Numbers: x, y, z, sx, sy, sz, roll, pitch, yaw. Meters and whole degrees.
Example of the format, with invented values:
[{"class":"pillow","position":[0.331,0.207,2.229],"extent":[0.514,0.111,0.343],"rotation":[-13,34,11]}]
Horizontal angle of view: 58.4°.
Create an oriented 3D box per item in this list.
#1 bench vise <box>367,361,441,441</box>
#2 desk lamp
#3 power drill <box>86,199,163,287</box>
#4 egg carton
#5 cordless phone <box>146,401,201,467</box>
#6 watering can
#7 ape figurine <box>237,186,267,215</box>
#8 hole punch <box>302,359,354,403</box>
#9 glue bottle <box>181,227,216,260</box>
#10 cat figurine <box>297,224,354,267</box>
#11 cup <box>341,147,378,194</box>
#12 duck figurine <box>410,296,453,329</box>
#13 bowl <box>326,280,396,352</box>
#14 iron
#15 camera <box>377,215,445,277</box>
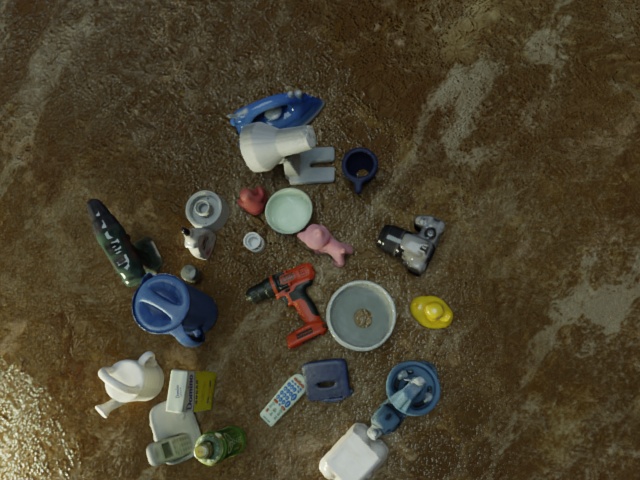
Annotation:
[{"class":"bench vise","position":[0.189,0.357,1.246],"extent":[0.121,0.220,0.207],"rotation":[23,81,14]},{"class":"desk lamp","position":[-0.076,-0.221,1.425],"extent":[0.203,0.214,0.118],"rotation":[-3,76,8]},{"class":"power drill","position":[-0.484,0.018,1.436],"extent":[0.075,0.208,0.229],"rotation":[-32,74,1]},{"class":"egg carton","position":[0.078,0.500,1.308],"extent":[0.107,0.069,0.150],"rotation":[42,86,15]},{"class":"cordless phone","position":[-0.354,0.448,1.327],"extent":[0.094,0.185,0.147],"rotation":[-27,74,2]},{"class":"watering can","position":[-0.460,0.343,1.363],"extent":[0.100,0.194,0.173],"rotation":[12,79,12]},{"class":"ape figurine","position":[-0.179,-0.107,1.478],"extent":[0.077,0.092,0.076],"rotation":[-15,75,5]},{"class":"hole punch","position":[0.019,0.330,1.345],"extent":[0.108,0.091,0.101],"rotation":[-9,76,7]},{"class":"glue bottle","position":[-0.310,-0.003,1.432],"extent":[0.037,0.173,0.078],"rotation":[11,79,12]},{"class":"cat figurine","position":[0.013,0.005,1.408],"extent":[0.127,0.118,0.067],"rotation":[29,83,14]},{"class":"cup","position":[0.104,-0.163,1.446],"extent":[0.091,0.095,0.118],"rotation":[2,77,9]},{"class":"duck figurine","position":[0.263,0.167,1.348],"extent":[0.104,0.086,0.077],"rotation":[23,81,13]},{"class":"bowl","position":[0.101,0.184,1.375],"extent":[0.167,0.075,0.167],"rotation":[-2,77,8]},{"class":"iron","position":[-0.116,-0.339,1.497],"extent":[0.258,0.141,0.118],"rotation":[-23,74,3]},{"class":"camera","position":[0.216,-0.003,1.387],"extent":[0.136,0.101,0.143],"rotation":[23,82,13]}]
